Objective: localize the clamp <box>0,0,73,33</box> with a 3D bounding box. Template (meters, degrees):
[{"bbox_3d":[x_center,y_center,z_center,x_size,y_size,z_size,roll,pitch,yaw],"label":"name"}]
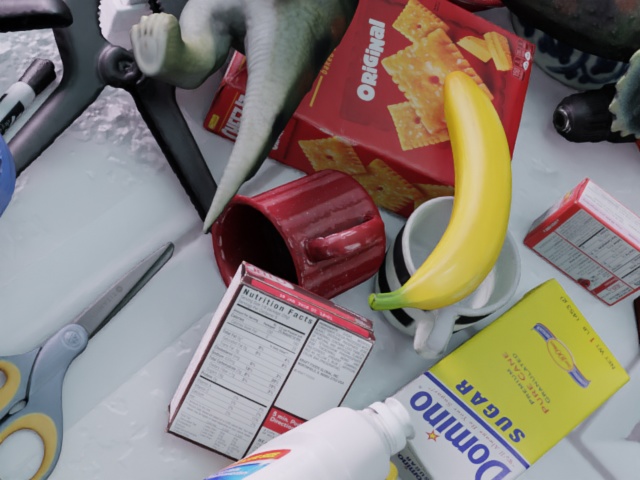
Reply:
[{"bbox_3d":[-0.247,-0.120,0.671,0.172,0.039,0.120,23,80,21],"label":"clamp"}]

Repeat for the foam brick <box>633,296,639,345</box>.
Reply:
[{"bbox_3d":[0.288,0.065,0.813,0.078,0.051,0.053,9,63,-18],"label":"foam brick"}]

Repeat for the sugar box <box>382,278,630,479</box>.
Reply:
[{"bbox_3d":[0.122,0.109,0.728,0.176,0.048,0.093,-32,81,-32],"label":"sugar box"}]

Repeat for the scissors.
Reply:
[{"bbox_3d":[-0.148,0.081,0.649,0.201,0.016,0.096,-29,80,-31],"label":"scissors"}]

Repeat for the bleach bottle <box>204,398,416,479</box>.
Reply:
[{"bbox_3d":[-0.058,0.159,0.578,0.250,0.103,0.068,-28,89,-23],"label":"bleach bottle"}]

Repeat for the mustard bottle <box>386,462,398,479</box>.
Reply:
[{"bbox_3d":[0.007,0.199,0.629,0.096,0.058,0.191,21,59,-1],"label":"mustard bottle"}]

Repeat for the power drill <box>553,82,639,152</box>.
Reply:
[{"bbox_3d":[0.292,-0.050,0.867,0.184,0.057,0.188,-11,70,-27],"label":"power drill"}]

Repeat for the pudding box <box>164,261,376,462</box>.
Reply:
[{"bbox_3d":[-0.031,0.082,0.644,0.090,0.113,0.039,26,15,-9],"label":"pudding box"}]

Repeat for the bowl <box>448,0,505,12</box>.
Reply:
[{"bbox_3d":[0.109,-0.246,0.889,0.162,0.055,0.162,9,63,-18],"label":"bowl"}]

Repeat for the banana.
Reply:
[{"bbox_3d":[0.092,-0.028,0.692,0.069,0.037,0.197,27,57,-9],"label":"banana"}]

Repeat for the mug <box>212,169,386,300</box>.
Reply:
[{"bbox_3d":[-0.005,0.001,0.691,0.081,0.117,0.093,-24,96,-35],"label":"mug"}]

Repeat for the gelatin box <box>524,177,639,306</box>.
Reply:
[{"bbox_3d":[0.210,0.003,0.798,0.089,0.073,0.030,36,57,-3],"label":"gelatin box"}]

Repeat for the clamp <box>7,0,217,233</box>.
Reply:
[{"bbox_3d":[-0.139,-0.106,0.691,0.164,0.036,0.210,-1,93,-22],"label":"clamp"}]

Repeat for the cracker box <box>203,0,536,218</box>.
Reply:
[{"bbox_3d":[0.044,-0.116,0.790,0.213,0.072,0.164,24,58,-9],"label":"cracker box"}]

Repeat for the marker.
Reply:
[{"bbox_3d":[-0.211,-0.077,0.698,0.020,0.020,0.121,34,58,-4],"label":"marker"}]

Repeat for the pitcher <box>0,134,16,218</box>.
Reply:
[{"bbox_3d":[-0.292,-0.058,0.590,0.148,0.145,0.243,-23,72,-47],"label":"pitcher"}]
